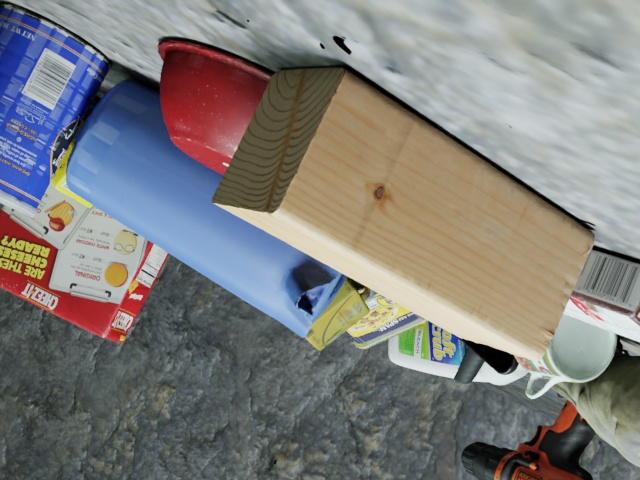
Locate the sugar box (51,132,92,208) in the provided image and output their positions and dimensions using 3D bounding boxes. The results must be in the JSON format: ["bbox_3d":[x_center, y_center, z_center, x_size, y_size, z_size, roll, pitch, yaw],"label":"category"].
[{"bbox_3d":[-0.273,-0.115,1.019,0.176,0.048,0.093,46,178,14],"label":"sugar box"}]

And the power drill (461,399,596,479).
[{"bbox_3d":[0.249,0.199,1.162,0.057,0.187,0.185,28,172,-35],"label":"power drill"}]

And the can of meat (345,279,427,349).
[{"bbox_3d":[0.055,0.059,1.122,0.102,0.057,0.083,-27,133,23],"label":"can of meat"}]

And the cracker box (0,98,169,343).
[{"bbox_3d":[-0.228,-0.026,1.084,0.164,0.213,0.072,24,173,14],"label":"cracker box"}]

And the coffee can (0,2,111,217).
[{"bbox_3d":[-0.245,-0.103,0.857,0.103,0.140,0.103,26,174,3],"label":"coffee can"}]

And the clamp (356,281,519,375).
[{"bbox_3d":[0.096,0.049,0.991,0.164,0.036,0.210,33,-172,-7],"label":"clamp"}]

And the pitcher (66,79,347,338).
[{"bbox_3d":[-0.080,-0.035,0.895,0.243,0.145,0.149,29,162,0],"label":"pitcher"}]

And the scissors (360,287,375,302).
[{"bbox_3d":[-0.007,0.001,1.087,0.202,0.096,0.016,18,-152,39],"label":"scissors"}]

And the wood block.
[{"bbox_3d":[0.054,-0.013,0.643,0.205,0.091,0.090,29,172,-28],"label":"wood block"}]

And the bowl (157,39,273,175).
[{"bbox_3d":[-0.049,-0.072,0.728,0.162,0.055,0.162,25,173,3],"label":"bowl"}]

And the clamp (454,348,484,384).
[{"bbox_3d":[0.160,0.085,1.117,0.120,0.039,0.172,51,148,0],"label":"clamp"}]

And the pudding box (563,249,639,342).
[{"bbox_3d":[0.188,0.034,0.737,0.114,0.039,0.089,23,174,41],"label":"pudding box"}]

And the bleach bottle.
[{"bbox_3d":[0.174,0.112,1.245,0.068,0.102,0.251,14,172,-27],"label":"bleach bottle"}]
